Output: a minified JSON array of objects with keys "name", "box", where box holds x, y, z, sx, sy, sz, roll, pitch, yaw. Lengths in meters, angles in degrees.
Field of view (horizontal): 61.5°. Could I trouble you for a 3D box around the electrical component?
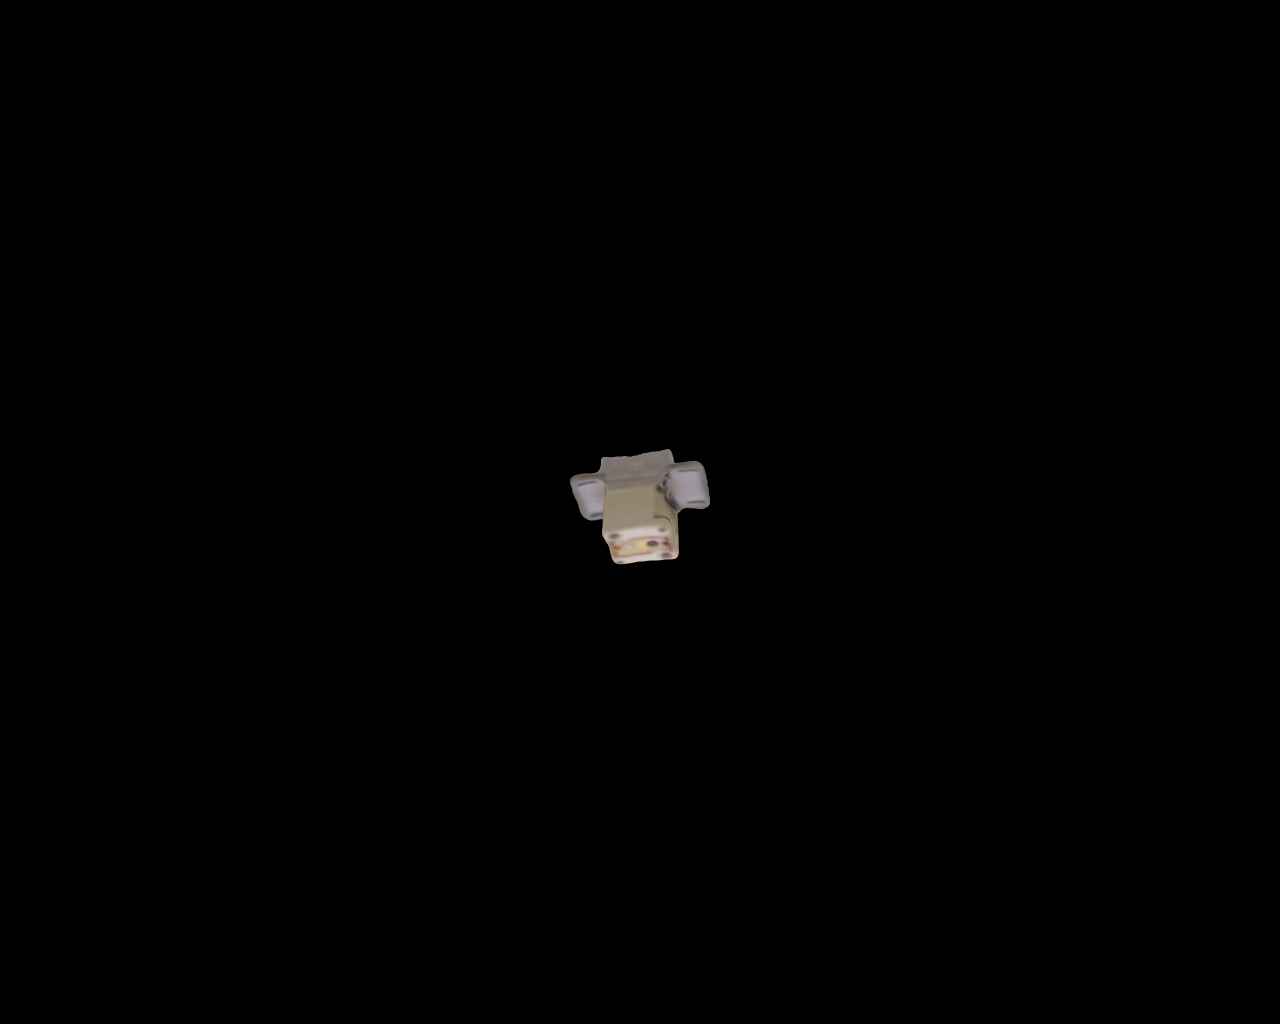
[{"name":"electrical component","box":[0.001,-0.003,0.650,0.081,0.064,0.042,-7,-39,9]}]
